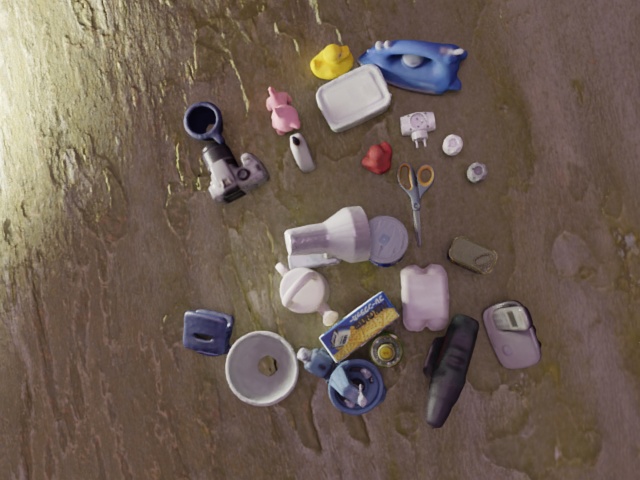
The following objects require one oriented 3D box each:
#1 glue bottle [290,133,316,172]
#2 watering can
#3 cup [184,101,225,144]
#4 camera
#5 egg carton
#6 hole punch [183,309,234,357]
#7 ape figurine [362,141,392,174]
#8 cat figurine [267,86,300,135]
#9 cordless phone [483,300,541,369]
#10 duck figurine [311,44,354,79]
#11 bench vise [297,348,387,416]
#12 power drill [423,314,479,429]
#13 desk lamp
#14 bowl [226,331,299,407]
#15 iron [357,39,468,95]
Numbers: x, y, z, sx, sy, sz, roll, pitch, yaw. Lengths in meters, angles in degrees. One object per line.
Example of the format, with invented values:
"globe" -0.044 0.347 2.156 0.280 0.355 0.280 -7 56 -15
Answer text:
"glue bottle" -0.045 -0.208 1.304 0.037 0.173 0.078 -20 82 4
"watering can" -0.030 0.114 1.256 0.172 0.194 0.101 22 86 8
"cup" -0.259 -0.266 1.373 0.092 0.095 0.117 -44 81 0
"camera" -0.213 -0.174 1.355 0.143 0.101 0.137 -28 81 2
"egg carton" 0.237 0.130 1.289 0.107 0.069 0.150 -4 83 6
"hole punch" -0.258 0.216 1.321 0.108 0.091 0.101 10 85 7
"ape figurine" 0.133 -0.194 1.325 0.078 0.092 0.076 -19 82 4
"cat figurine" -0.089 -0.302 1.347 0.067 0.118 0.128 -24 82 3
"cordless phone" 0.416 0.200 1.204 0.094 0.185 0.147 -22 82 3
"duck figurine" 0.027 -0.434 1.366 0.104 0.086 0.077 -16 82 4
"bench vise" 0.040 0.306 1.214 0.207 0.220 0.121 11 85 7
"power drill" 0.267 0.268 1.200 0.075 0.208 0.230 19 86 8
"desk lamp" 0.012 0.004 1.254 0.203 0.213 0.118 -10 83 5
"bowl" -0.126 0.290 1.307 0.167 0.075 0.167 -1 84 6
"iron" 0.208 -0.422 1.317 0.258 0.141 0.119 10 85 7
